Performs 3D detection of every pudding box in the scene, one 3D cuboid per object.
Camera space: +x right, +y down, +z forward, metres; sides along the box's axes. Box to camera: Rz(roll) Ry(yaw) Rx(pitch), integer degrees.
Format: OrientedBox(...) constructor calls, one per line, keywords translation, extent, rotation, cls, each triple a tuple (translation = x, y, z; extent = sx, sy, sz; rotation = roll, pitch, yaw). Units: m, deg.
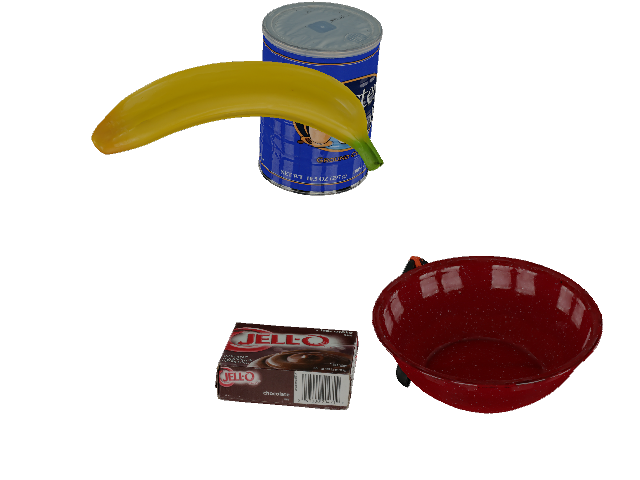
OrientedBox(translation=(-0.026, 0.106, 0.915), extent=(0.113, 0.039, 0.090), rotation=(6, 20, 4), cls="pudding box")

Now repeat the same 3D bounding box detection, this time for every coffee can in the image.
OrientedBox(translation=(-0.002, -0.126, 0.944), extent=(0.103, 0.140, 0.103), rotation=(3, 35, -2), cls="coffee can")

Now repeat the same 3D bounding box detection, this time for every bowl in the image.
OrientedBox(translation=(0.118, 0.074, 0.769), extent=(0.162, 0.055, 0.162), rotation=(-2, 31, 1), cls="bowl")

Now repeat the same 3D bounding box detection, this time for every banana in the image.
OrientedBox(translation=(-0.051, -0.087, 0.708), extent=(0.197, 0.069, 0.037), rotation=(2, -22, -15), cls="banana")

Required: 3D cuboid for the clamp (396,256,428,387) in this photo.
OrientedBox(translation=(0.133, 0.086, 1.142), extent=(0.120, 0.171, 0.039), rotation=(4, -44, -9), cls="clamp")
